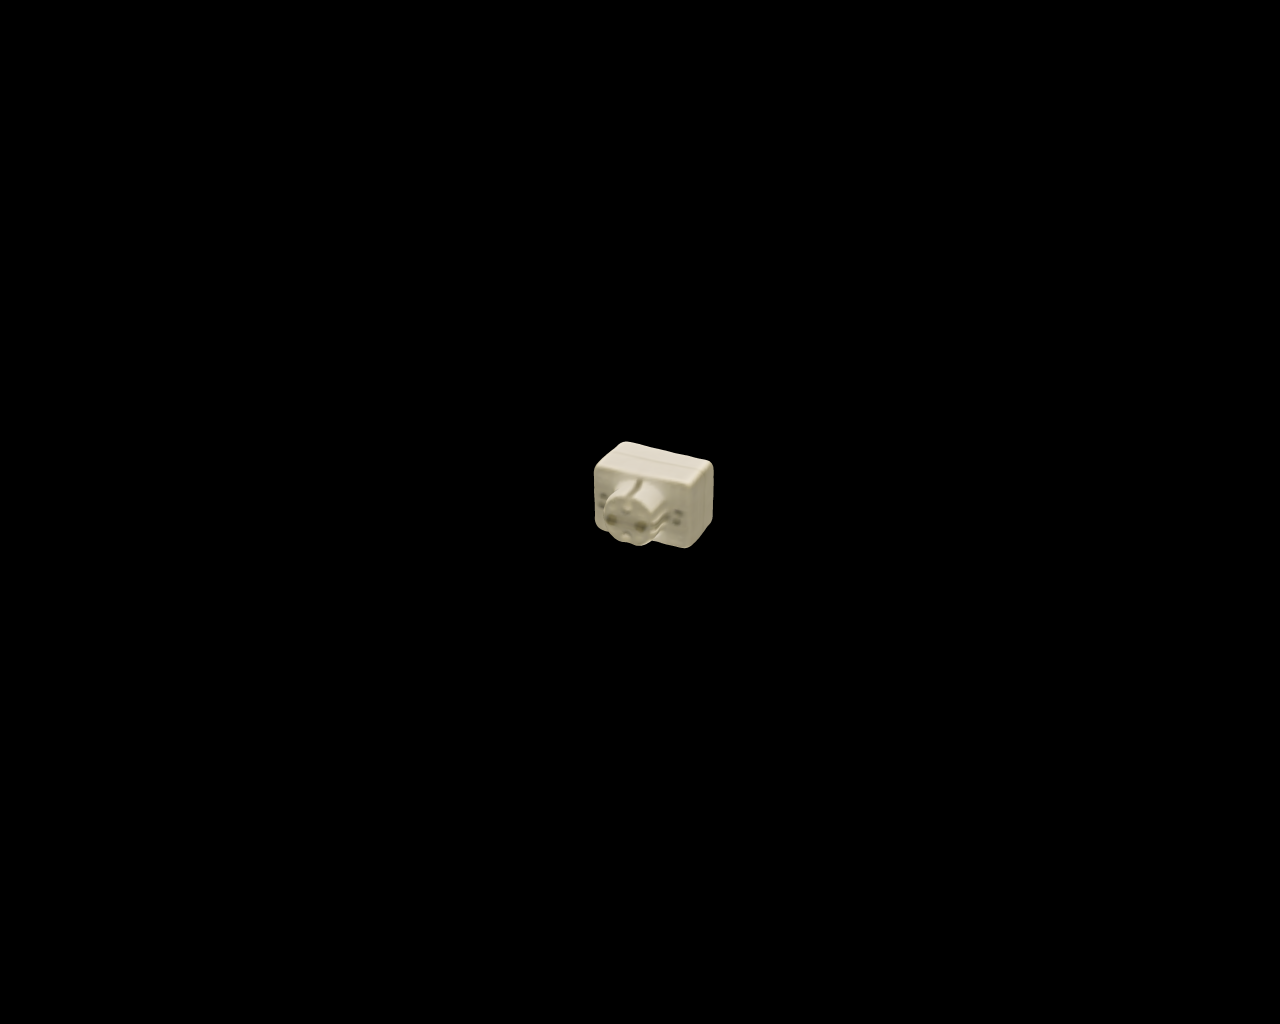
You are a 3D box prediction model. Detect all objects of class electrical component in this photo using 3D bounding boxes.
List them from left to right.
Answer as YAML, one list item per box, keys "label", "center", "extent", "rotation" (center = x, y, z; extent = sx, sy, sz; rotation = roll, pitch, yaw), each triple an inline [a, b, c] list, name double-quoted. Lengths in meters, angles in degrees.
- label: "electrical component"
  center: [0.001, -0.003, 0.650]
  extent: [0.066, 0.047, 0.077]
  rotation: [13, 32, 22]
